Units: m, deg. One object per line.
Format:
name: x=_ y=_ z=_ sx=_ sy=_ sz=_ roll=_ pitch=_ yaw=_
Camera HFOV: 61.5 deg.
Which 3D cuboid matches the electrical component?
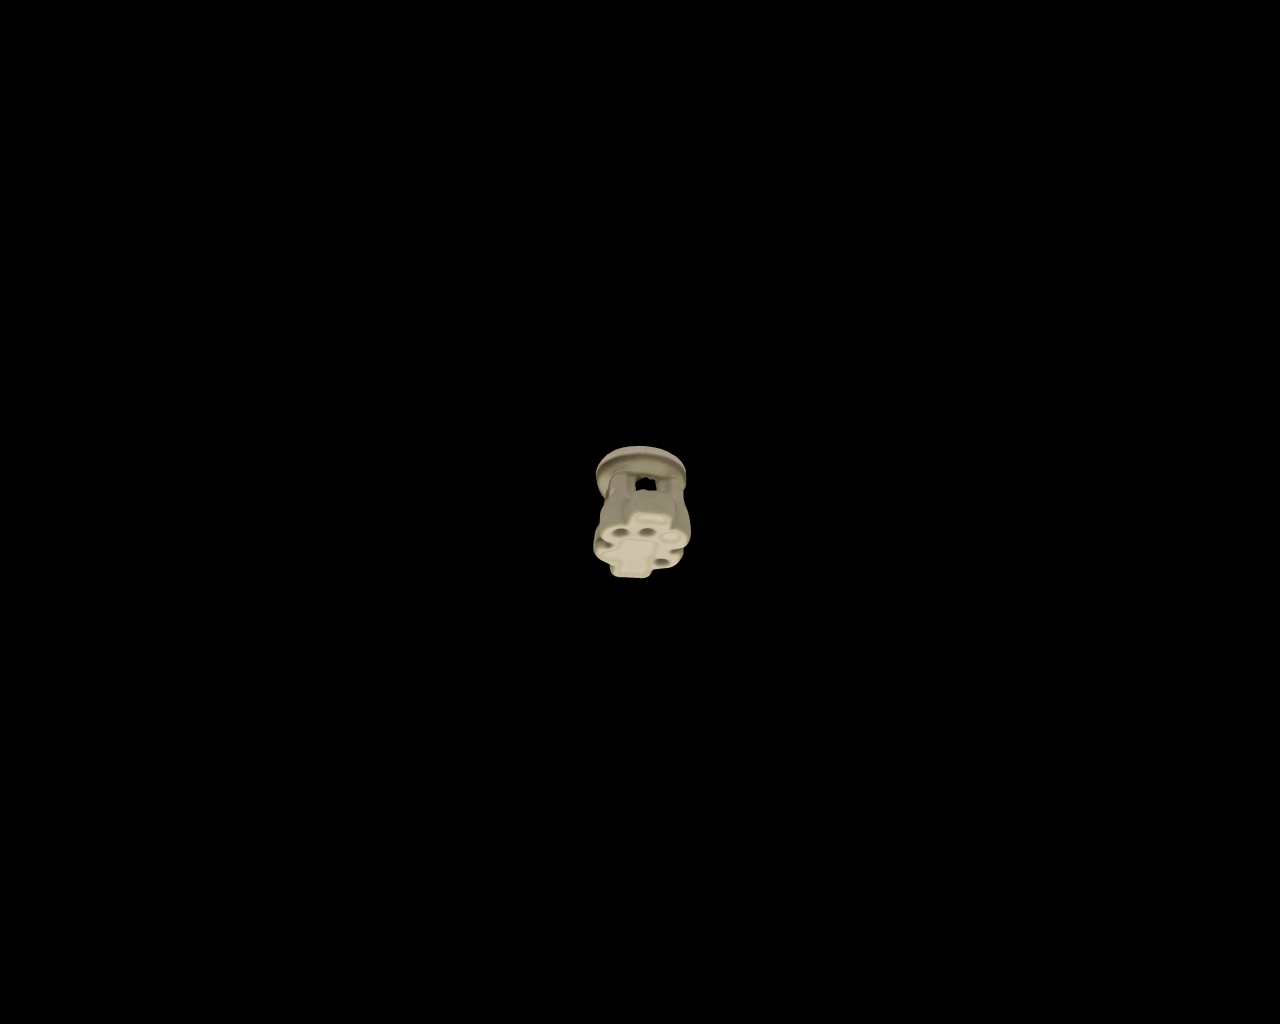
electrical component: x=0.001 y=-0.003 z=0.650 sx=0.058 sy=0.057 sz=0.078 roll=6 pitch=-32 yaw=-9
